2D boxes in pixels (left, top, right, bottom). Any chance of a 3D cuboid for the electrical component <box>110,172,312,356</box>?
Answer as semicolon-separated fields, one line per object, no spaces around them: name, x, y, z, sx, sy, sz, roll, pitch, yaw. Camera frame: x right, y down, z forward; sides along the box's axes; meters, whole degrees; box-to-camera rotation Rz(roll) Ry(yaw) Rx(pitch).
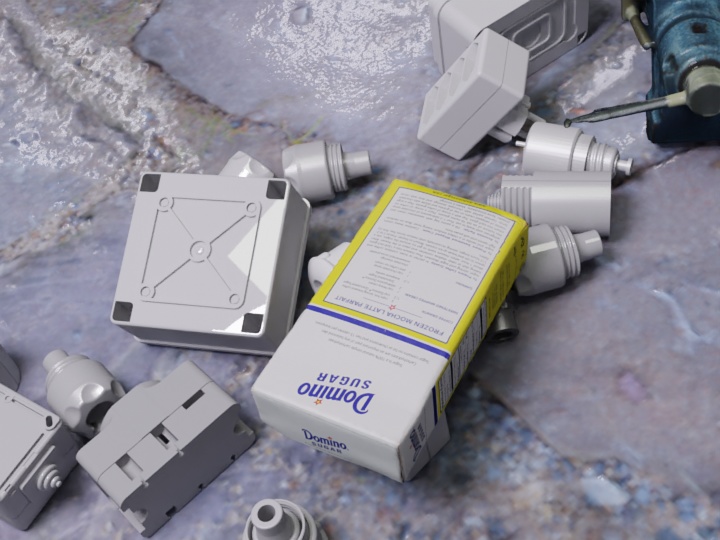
electrical component;-0.096;-0.004;0.708;0.109;0.056;0.108;4;73;15

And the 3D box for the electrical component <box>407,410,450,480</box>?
electrical component;0.028;0.072;0.647;0.066;0.047;0.077;34;66;32

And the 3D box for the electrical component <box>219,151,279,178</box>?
electrical component;-0.088;-0.050;0.771;0.043;0.043;0.062;34;87;32

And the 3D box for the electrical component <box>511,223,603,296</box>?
electrical component;0.124;-0.010;0.693;0.062;0.043;0.043;-15;51;-2

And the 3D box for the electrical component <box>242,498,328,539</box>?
electrical component;-0.045;0.148;0.595;0.048;0.062;0.048;-6;52;8

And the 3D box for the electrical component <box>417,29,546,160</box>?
electrical component;0.096;-0.116;0.768;0.076;0.083;0.047;25;53;-17

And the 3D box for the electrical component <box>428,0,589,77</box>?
electrical component;0.112;-0.190;0.813;0.113;0.078;0.057;-33;56;-14

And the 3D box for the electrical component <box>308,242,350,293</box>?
electrical component;0.000;0.000;0.712;0.062;0.048;0.048;-34;53;-22

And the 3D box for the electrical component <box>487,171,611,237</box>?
electrical component;0.126;-0.045;0.719;0.081;0.043;0.043;1;53;13

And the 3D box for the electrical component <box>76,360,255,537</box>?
electrical component;-0.119;0.105;0.651;0.089;0.050;0.056;-41;56;-19

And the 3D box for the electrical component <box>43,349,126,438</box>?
electrical component;-0.182;0.075;0.692;0.043;0.043;0.062;-39;53;-17

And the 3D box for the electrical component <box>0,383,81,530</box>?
electrical component;-0.220;0.114;0.663;0.096;0.061;0.061;25;61;18

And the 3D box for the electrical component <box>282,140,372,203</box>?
electrical component;-0.023;-0.072;0.773;0.062;0.043;0.043;-10;51;3

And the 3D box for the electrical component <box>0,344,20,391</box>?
electrical component;-0.259;0.054;0.701;0.043;0.081;0.043;-6;52;8

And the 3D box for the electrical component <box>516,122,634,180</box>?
electrical component;0.148;-0.078;0.742;0.078;0.040;0.040;13;57;21
